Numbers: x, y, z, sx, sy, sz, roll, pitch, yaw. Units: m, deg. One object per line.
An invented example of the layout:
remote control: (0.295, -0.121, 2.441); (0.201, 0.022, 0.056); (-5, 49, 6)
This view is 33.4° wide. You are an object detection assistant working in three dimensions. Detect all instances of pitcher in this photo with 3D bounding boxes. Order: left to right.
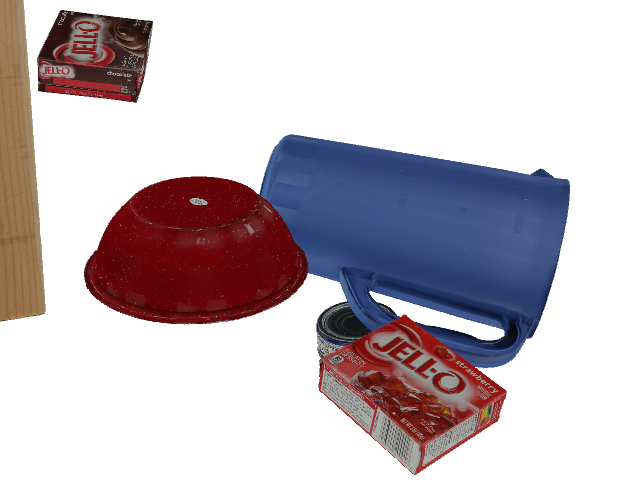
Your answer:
pitcher: (0.071, -0.001, 0.868); (0.243, 0.145, 0.149); (13, 16, 6)

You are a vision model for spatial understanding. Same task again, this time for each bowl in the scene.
bowl: (-0.088, -0.003, 0.762); (0.162, 0.055, 0.162); (1, 26, -1)

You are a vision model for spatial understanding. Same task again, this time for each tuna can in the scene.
tuna can: (0.038, 0.095, 1.092); (0.086, 0.034, 0.086); (-4, 26, 2)

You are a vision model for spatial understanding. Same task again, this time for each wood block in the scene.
wood block: (-0.217, -0.060, 0.611); (0.090, 0.206, 0.090); (-9, 27, -24)

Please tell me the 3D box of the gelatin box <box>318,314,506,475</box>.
gelatin box: (0.054, 0.089, 0.642); (0.073, 0.030, 0.089); (-24, 46, -34)

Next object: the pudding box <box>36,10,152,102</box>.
pudding box: (-0.206, -0.171, 0.983); (0.090, 0.039, 0.113); (7, 32, -6)
